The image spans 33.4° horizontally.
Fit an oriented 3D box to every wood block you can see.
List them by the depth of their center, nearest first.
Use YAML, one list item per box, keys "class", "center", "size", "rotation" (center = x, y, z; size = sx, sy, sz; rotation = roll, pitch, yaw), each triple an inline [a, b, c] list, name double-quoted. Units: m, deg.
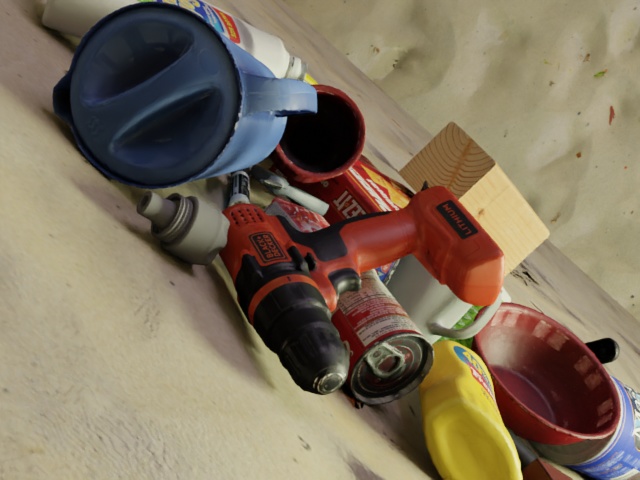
- class: "wood block"
  center: [0.193, -0.044, 1.307]
  size: [0.090, 0.091, 0.205]
  rotation: [51, 7, 36]

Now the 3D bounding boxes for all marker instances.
- class: "marker"
  center: [-0.073, -0.047, 0.976]
  size: [0.020, 0.020, 0.121]
  rotation: [39, 13, -16]

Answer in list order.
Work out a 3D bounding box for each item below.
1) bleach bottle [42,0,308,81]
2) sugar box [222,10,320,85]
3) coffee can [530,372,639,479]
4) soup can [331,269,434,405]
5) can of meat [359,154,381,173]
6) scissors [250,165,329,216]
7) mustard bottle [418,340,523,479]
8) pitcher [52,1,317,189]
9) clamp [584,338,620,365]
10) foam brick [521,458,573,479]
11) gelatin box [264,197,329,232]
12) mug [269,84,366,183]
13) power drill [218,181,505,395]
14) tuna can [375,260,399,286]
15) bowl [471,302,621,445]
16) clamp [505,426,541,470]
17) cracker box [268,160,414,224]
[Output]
- class: "bleach bottle"
  center: [-0.132, -0.202, 1.021]
  size: [0.250, 0.068, 0.102]
  rotation: [17, 33, -18]
- class: "sugar box"
  center: [-0.040, -0.173, 1.153]
  size: [0.176, 0.048, 0.093]
  rotation: [31, 10, -30]
- class: "coffee can"
  center: [0.285, 0.190, 1.081]
  size: [0.140, 0.103, 0.103]
  rotation: [30, 18, -45]
- class: "soup can"
  center: [0.033, 0.066, 0.813]
  size: [0.068, 0.068, 0.102]
  rotation: [31, 17, -42]
- class: "can of meat"
  center: [0.045, -0.075, 1.342]
  size: [0.102, 0.057, 0.084]
  rotation: [28, 16, -50]
- class: "scissors"
  center: [-0.025, -0.044, 1.013]
  size: [0.096, 0.016, 0.202]
  rotation: [28, 4, -12]
- class: "mustard bottle"
  center: [0.112, 0.132, 0.850]
  size: [0.096, 0.058, 0.191]
  rotation: [56, 9, -11]
- class: "pitcher"
  center: [-0.090, -0.110, 0.869]
  size: [0.149, 0.145, 0.242]
  rotation: [43, 10, 4]
- class: "clamp"
  center: [0.226, 0.131, 1.131]
  size: [0.120, 0.039, 0.172]
  rotation: [8, -21, -10]
- class: "foam brick"
  center: [0.179, 0.211, 0.809]
  size: [0.078, 0.053, 0.051]
  rotation: [33, 16, -34]
- class: "gelatin box"
  center: [-0.006, 0.001, 0.992]
  size: [0.073, 0.030, 0.089]
  rotation: [49, 15, 30]
- class: "mug"
  center: [-0.019, -0.098, 1.062]
  size: [0.081, 0.117, 0.093]
  rotation: [155, -80, -80]
- class: "power drill"
  center: [0.033, 0.026, 0.758]
  size: [0.187, 0.057, 0.184]
  rotation: [-9, 41, -22]
- class: "tuna can"
  center: [0.038, 0.023, 0.922]
  size: [0.033, 0.086, 0.086]
  rotation: [31, 14, -7]
- class: "bowl"
  center: [0.196, 0.134, 0.989]
  size: [0.162, 0.055, 0.162]
  rotation: [23, 33, -17]
- class: "clamp"
  center: [0.224, 0.240, 0.887]
  size: [0.164, 0.036, 0.210]
  rotation: [35, 11, -26]
- class: "cracker box"
  center: [0.064, -0.023, 1.191]
  size: [0.213, 0.072, 0.164]
  rotation: [23, 22, -54]
